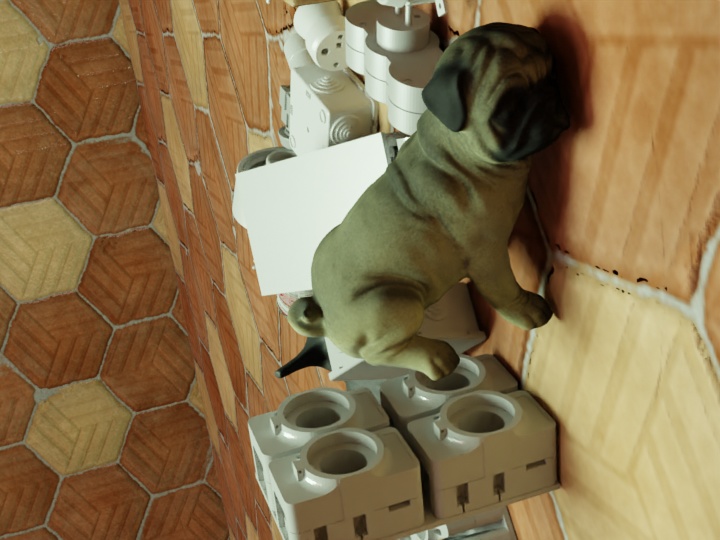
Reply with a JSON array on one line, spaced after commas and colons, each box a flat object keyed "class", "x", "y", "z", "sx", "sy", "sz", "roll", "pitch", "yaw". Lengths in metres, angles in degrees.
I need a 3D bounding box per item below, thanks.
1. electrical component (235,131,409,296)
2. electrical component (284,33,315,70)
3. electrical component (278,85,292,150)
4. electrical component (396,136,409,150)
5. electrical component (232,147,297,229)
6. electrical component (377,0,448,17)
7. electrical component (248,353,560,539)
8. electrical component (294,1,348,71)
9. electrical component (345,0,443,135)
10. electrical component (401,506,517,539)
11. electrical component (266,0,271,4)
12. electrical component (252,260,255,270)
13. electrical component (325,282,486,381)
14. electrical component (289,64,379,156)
[{"class": "electrical component", "x": -0.012, "y": -0.044, "z": 0.858, "sx": 0.186, "sy": 0.060, "sz": 0.105, "roll": -8, "pitch": 95, "yaw": 49}, {"class": "electrical component", "x": -0.050, "y": -0.195, "z": 1.024, "sx": 0.044, "sy": 0.044, "sz": 0.065, "roll": 95, "pitch": 161, "yaw": -50}, {"class": "electrical component", "x": -0.058, "y": -0.152, "z": 1.080, "sx": 0.066, "sy": 0.048, "sz": 0.055, "roll": -126, "pitch": 35, "yaw": -54}, {"class": "electrical component", "x": 0.054, "y": -0.057, "z": 0.760, "sx": 0.043, "sy": 0.043, "sz": 0.081, "roll": -163, "pitch": 61, "yaw": -73}, {"class": "electrical component", "x": -0.075, "y": -0.086, "z": 1.089, "sx": 0.108, "sy": 0.108, "sz": 0.060, "roll": -122, "pitch": 29, "yaw": -49}, {"class": "electrical component", "x": 0.037, "y": -0.193, "z": 0.682, "sx": 0.048, "sy": 0.055, "sz": 0.066, "roll": -177, "pitch": 74, "yaw": -74}, {"class": "electrical component", "x": 0.028, "y": 0.121, "z": 0.732, "sx": 0.105, "sy": 0.186, "sz": 0.060, "roll": -130, "pitch": 30, "yaw": -59}, {"class": "electrical component", "x": -0.028, "y": -0.204, "z": 0.928, "sx": 0.045, "sy": 0.045, "sz": 0.055, "roll": 93, "pitch": 157, "yaw": -46}, {"class": "electrical component", "x": 0.030, "y": -0.158, "z": 0.745, "sx": 0.138, "sy": 0.052, "sz": 0.073, "roll": -120, "pitch": 23, "yaw": -47}, {"class": "electrical component", "x": 0.071, "y": 0.227, "z": 0.910, "sx": 0.186, "sy": 0.060, "sz": 0.105, "roll": 124, "pitch": 131, "yaw": -70}, {"class": "electrical component", "x": -0.099, "y": -0.309, "z": 1.091, "sx": 0.083, "sy": 0.047, "sz": 0.075, "roll": -125, "pitch": 26, "yaw": -54}, {"class": "electrical component", "x": -0.088, "y": -0.014, "z": 1.246, "sx": 0.083, "sy": 0.076, "sz": 0.047, "roll": 112, "pitch": 142, "yaw": -64}, {"class": "electrical component", "x": 0.030, "y": 0.045, "z": 0.804, "sx": 0.100, "sy": 0.100, "sz": 0.048, "roll": -36, "pitch": 60, "yaw": 46}, {"class": "electrical component", "x": -0.026, "y": -0.129, "z": 0.959, "sx": 0.099, "sy": 0.048, "sz": 0.099, "roll": -126, "pitch": 30, "yaw": -43}]
